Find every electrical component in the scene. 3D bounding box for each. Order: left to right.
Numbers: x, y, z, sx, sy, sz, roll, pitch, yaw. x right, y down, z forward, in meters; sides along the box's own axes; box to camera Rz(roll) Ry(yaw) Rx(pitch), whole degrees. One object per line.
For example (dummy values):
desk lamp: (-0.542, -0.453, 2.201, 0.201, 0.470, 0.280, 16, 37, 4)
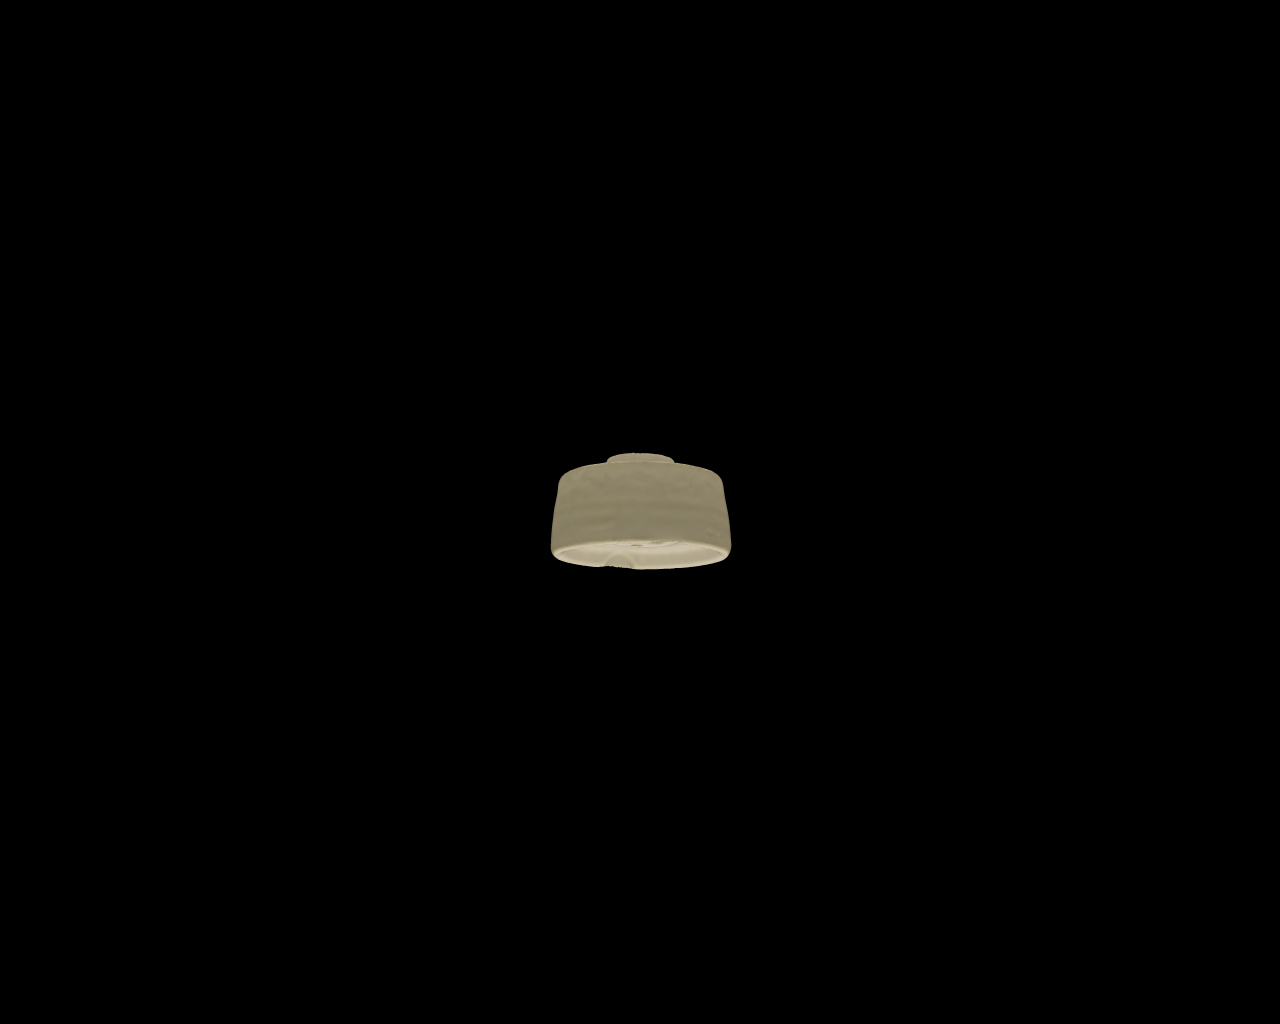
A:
electrical component: (0.001, -0.003, 0.650, 0.108, 0.060, 0.108, 0, -11, 0)
